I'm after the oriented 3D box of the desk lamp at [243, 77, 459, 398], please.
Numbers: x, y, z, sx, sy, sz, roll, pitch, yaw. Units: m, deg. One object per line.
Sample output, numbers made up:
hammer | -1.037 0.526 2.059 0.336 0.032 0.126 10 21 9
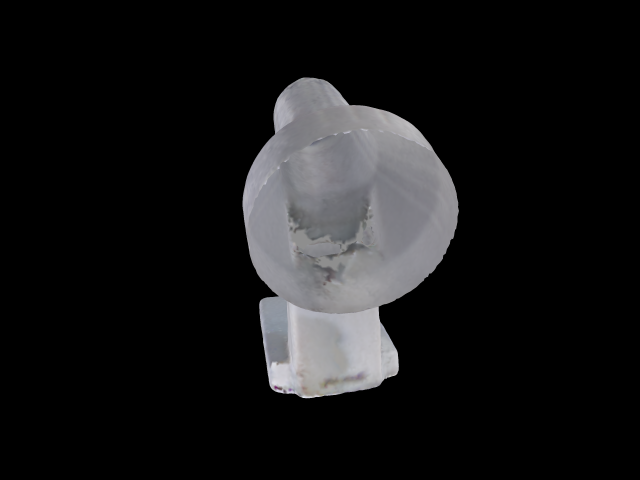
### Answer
desk lamp | 0.004 0.001 0.400 0.118 0.214 0.203 -4 20 -10
